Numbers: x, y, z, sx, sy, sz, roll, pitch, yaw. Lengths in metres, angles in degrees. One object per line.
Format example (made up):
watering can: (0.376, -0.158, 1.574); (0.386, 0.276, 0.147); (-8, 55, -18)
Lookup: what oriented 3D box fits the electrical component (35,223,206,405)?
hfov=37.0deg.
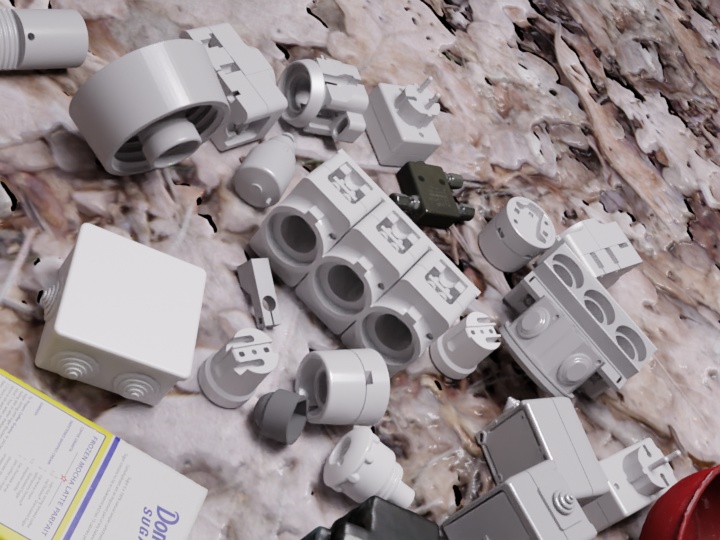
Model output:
electrical component: (-0.153, 0.030, 0.688); (0.100, 0.048, 0.099); (23, 46, -23)

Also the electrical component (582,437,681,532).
electrical component: (0.225, 0.164, 0.864); (0.083, 0.076, 0.047); (-12, 66, -44)

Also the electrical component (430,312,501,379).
electrical component: (0.085, 0.059, 0.858); (0.040, 0.046, 0.040); (21, 47, -25)

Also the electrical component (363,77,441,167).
electrical component: (0.046, -0.140, 0.963); (0.047, 0.077, 0.065); (0, 58, -39)

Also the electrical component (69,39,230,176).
electrical component: (-0.144, -0.108, 0.766); (0.108, 0.108, 0.060); (-20, 78, -46)

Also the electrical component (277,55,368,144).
electrical component: (-0.035, -0.148, 0.921); (0.057, 0.058, 0.078); (4, 56, -40)

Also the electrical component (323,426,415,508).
electrical component: (0.009, 0.141, 0.735); (0.062, 0.048, 0.048); (40, 41, -16)

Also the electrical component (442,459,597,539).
electrical component: (0.111, 0.178, 0.746); (0.061, 0.096, 0.061); (-13, 66, -43)

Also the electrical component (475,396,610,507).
electrical component: (0.139, 0.140, 0.825); (0.061, 0.062, 0.096); (1, 57, -38)

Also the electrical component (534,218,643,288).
electrical component: (0.214, -0.011, 1.015); (0.089, 0.050, 0.055); (-14, 67, -45)

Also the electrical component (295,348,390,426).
electrical component: (-0.014, 0.082, 0.756); (0.047, 0.055, 0.055); (4, 55, -32)

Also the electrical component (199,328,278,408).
electrical component: (-0.081, 0.065, 0.720); (0.040, 0.046, 0.040); (21, 47, -25)

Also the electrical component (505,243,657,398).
electrical component: (0.190, 0.047, 0.940); (0.121, 0.063, 0.079); (50, 42, 5)

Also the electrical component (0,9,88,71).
electrical component: (-0.243, -0.166, 0.777); (0.081, 0.043, 0.043); (-13, 66, -43)

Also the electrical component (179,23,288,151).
electrical component: (-0.107, -0.149, 0.868); (0.056, 0.050, 0.089); (-27, 77, -47)

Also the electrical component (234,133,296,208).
electrical component: (-0.070, -0.083, 0.852); (0.040, 0.040, 0.078); (36, 42, -10)

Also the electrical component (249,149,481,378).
electrical component: (0.000, 0.000, 0.804); (0.150, 0.089, 0.062); (46, 41, 1)

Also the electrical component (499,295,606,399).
electrical component: (0.154, 0.063, 0.865); (0.080, 0.051, 0.080); (46, 9, -10)

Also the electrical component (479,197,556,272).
electrical component: (0.141, -0.031, 0.974); (0.055, 0.047, 0.055); (21, 47, -24)
